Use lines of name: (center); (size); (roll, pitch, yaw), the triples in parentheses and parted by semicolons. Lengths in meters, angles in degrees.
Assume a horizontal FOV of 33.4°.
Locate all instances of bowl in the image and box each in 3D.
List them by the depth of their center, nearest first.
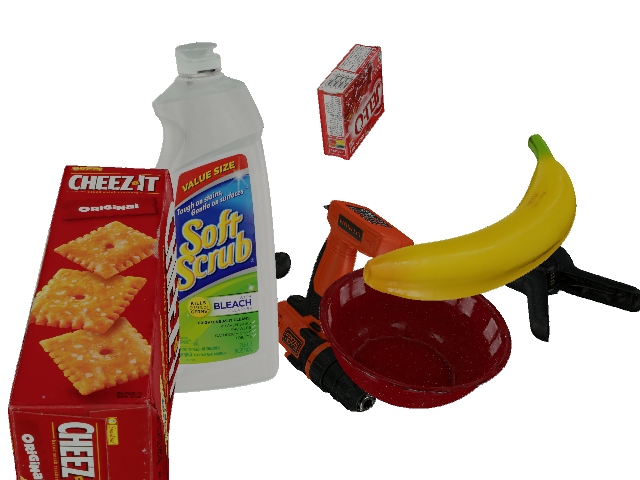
bowl: (0.075, 0.089, 0.892); (0.162, 0.055, 0.162); (7, 34, -5)

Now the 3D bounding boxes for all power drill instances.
power drill: (0.026, 0.066, 1.134); (0.057, 0.188, 0.185); (12, 19, -42)

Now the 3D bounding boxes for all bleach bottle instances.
bleach bottle: (-0.086, -0.016, 0.780); (0.102, 0.251, 0.068); (-6, 20, -6)

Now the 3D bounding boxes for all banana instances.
banana: (0.110, -0.003, 0.679); (0.070, 0.037, 0.197); (34, 47, 25)

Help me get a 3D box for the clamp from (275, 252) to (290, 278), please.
clamp: (-0.152, 0.030, 0.995); (0.165, 0.036, 0.209); (25, 36, 30)

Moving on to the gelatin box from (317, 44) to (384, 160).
gelatin box: (0.031, -0.131, 0.999); (0.030, 0.073, 0.089); (14, 44, 23)

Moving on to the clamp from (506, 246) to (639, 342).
clamp: (0.237, 0.037, 1.067); (0.120, 0.039, 0.171); (-6, 33, -14)

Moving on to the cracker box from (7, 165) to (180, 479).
cracker box: (-0.116, 0.080, 0.592); (0.072, 0.164, 0.213); (1, 33, -5)
